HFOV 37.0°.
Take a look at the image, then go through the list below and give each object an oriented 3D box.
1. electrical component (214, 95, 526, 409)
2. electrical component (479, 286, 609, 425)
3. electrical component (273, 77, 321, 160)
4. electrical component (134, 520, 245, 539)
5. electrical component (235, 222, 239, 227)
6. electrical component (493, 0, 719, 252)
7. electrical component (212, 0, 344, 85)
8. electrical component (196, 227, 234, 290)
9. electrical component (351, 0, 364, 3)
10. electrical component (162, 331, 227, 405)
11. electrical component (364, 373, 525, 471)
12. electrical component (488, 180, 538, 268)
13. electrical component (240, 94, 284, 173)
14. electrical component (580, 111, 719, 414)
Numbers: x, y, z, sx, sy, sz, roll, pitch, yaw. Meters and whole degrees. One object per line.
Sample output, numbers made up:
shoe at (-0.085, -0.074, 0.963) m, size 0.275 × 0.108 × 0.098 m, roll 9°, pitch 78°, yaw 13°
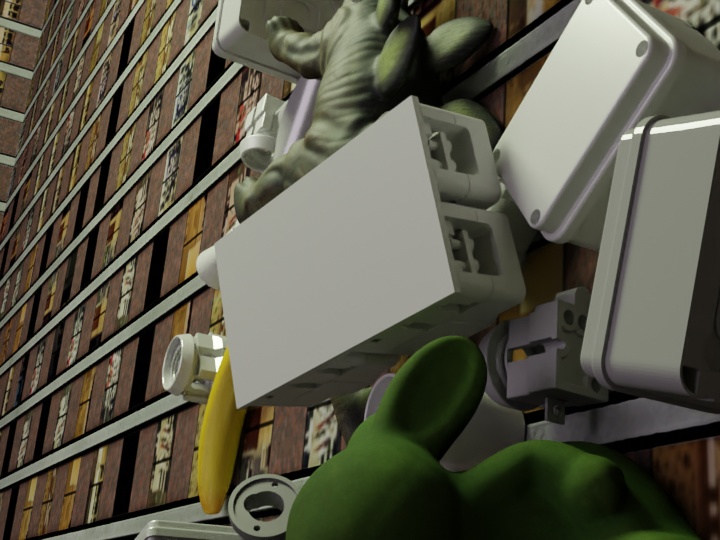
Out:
electrical component at (0.000, 0.000, 0.597) m, size 0.186 × 0.060 × 0.105 m, roll -31°, pitch 61°, yaw 43°
electrical component at (0.093, 0.046, 0.546) m, size 0.055 × 0.048 × 0.066 m, roll -20°, pitch 59°, yaw 51°
electrical component at (-0.046, -0.126, 0.916) m, size 0.079 × 0.044 × 0.077 m, roll 40°, pitch 113°, yaw 62°
electrical component at (-0.127, 0.240, 0.812) m, size 0.108 × 0.109 × 0.056 m, roll -51°, pitch 37°, yaw 41°
electrical component at (-0.064, -0.011, 0.871) m, size 0.096 × 0.062 × 0.061 m, roll 40°, pitch 112°, yaw 62°
electrical component at (0.123, -0.072, 0.532) m, size 0.113 × 0.057 × 0.078 m, roll -61°, pitch 29°, yaw 28°
electrical component at (-0.063, -0.208, 0.914) m, size 0.057 × 0.113 × 0.078 m, roll -22°, pitch 58°, yaw 56°
electrical component at (-0.120, -0.015, 1.013) m, size 0.065 × 0.044 × 0.044 m, roll -40°, pitch 42°, yaw 43°
electrical component at (0.024, -0.224, 0.683) m, size 0.100 × 0.048 × 0.099 m, roll -15°, pitch 48°, yaw 25°
electrical component at (-0.147, 0.090, 0.991) m, size 0.058 × 0.057 × 0.078 m, roll -57°, pitch 31°, yaw 33°
electrical component at (0.042, 0.101, 0.580) m, size 0.044 × 0.077 × 0.079 m, roll -4°, pitch 74°, yaw 63°
electrical component at (0.083, -0.026, 0.610) m, size 0.046 × 0.040 × 0.040 m, roll -62°, pitch 28°, yaw 13°
electrical component at (-0.084, -0.123, 0.992) m, size 0.066 × 0.048 × 0.055 m, roll -37°, pitch 38°, yaw 53°
electrical component at (0.142, -0.001, 0.433) m, size 0.057 × 0.078 × 0.113 m, roll 1°, pitch 77°, yaw 61°
